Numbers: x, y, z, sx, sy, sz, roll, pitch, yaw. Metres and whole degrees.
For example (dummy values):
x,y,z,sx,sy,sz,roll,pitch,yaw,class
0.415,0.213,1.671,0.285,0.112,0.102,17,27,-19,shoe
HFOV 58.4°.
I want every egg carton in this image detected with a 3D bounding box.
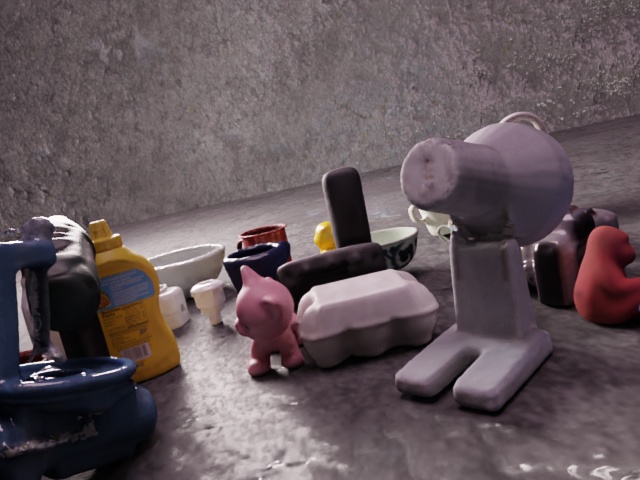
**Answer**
x,y,z,sx,sy,sz,roll,pitch,yaw,class
0.049,0.082,0.621,0.150,0.069,0.107,-13,11,-4,egg carton

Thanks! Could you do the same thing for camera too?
x,y,z,sx,sy,sz,roll,pitch,yaw,class
0.263,0.006,0.682,0.143,0.101,0.136,-22,14,-39,camera

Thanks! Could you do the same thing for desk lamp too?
x,y,z,sx,sy,sz,roll,pitch,yaw,class
0.146,0.006,0.514,0.117,0.214,0.204,-3,15,41,desk lamp

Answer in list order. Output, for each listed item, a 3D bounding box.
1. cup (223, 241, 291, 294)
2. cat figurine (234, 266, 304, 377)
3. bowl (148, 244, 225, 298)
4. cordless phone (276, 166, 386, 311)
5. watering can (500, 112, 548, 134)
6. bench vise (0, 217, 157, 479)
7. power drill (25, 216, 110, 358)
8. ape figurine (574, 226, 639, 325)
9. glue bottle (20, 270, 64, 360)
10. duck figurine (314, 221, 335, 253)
x,y,z,sx,sy,sz,roll,pitch,yaw,class
-0.077,0.056,0.828,0.091,0.095,0.118,-4,14,38,cup
-0.056,0.079,0.625,0.067,0.118,0.128,-12,11,4,cat figurine
-0.246,0.063,1.035,0.167,0.075,0.167,-12,11,3,bowl
0.007,0.003,0.763,0.147,0.185,0.094,-14,11,-8,cordless phone
0.355,-0.127,1.011,0.101,0.194,0.172,-15,11,-10,watering can
-0.227,0.102,0.427,0.121,0.220,0.208,-8,12,21,bench vise
-0.246,0.082,0.583,0.076,0.208,0.229,-17,12,-22,power drill
0.283,0.031,0.554,0.076,0.092,0.078,-10,11,15,ape figurine
-0.328,0.099,0.682,0.037,0.173,0.077,-20,13,-33,glue bottle
0.017,0.012,0.968,0.077,0.086,0.104,-12,11,2,duck figurine
